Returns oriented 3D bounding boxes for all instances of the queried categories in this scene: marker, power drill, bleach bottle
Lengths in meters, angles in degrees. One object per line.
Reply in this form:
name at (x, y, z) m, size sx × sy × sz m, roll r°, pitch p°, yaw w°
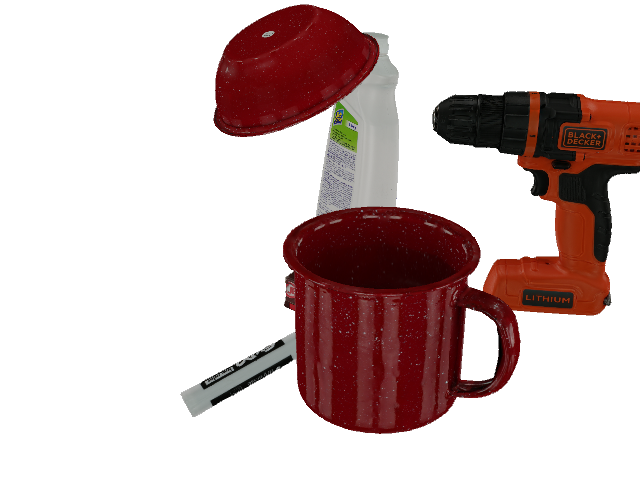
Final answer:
marker at (-0.039, 0.085, 0.741) m, size 0.121 × 0.020 × 0.020 m, roll -28°, pitch 6°, yaw -10°
power drill at (0.180, -0.032, 0.881) m, size 0.184 × 0.188 × 0.057 m, roll 5°, pitch 29°, yaw 7°
bleach bottle at (0.048, -0.096, 1.153) m, size 0.067 × 0.251 × 0.103 m, roll -7°, pitch 24°, yaw -33°

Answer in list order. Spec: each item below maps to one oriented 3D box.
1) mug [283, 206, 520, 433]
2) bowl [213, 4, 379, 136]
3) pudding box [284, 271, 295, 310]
mug at (0.039, 0.041, 0.513) m, size 0.117 × 0.081 × 0.093 m, roll 12°, pitch 28°, yaw 25°
bowl at (-0.033, -0.159, 0.934) m, size 0.162 × 0.055 × 0.162 m, roll -21°, pitch 31°, yaw 13°
pudding box at (0.033, 0.040, 0.990) m, size 0.090 × 0.039 × 0.113 m, roll 23°, pitch 34°, yaw 25°
